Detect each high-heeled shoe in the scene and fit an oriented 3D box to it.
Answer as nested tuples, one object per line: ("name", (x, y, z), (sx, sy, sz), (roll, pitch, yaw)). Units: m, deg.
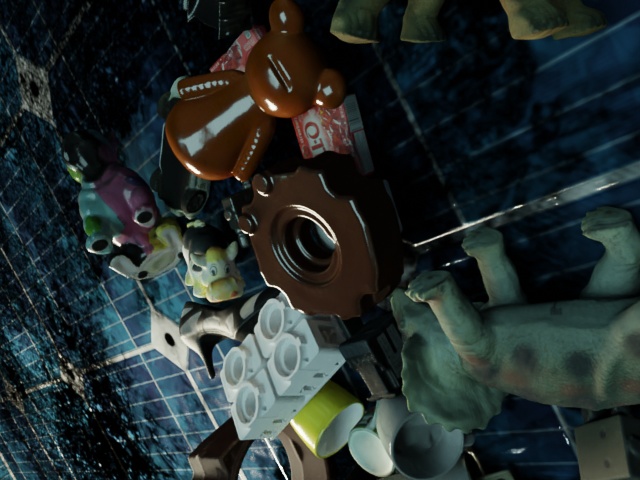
("high-heeled shoe", (-0.122, 0.093, 0.780), (0.248, 0.086, 0.145), (-44, 50, 25))

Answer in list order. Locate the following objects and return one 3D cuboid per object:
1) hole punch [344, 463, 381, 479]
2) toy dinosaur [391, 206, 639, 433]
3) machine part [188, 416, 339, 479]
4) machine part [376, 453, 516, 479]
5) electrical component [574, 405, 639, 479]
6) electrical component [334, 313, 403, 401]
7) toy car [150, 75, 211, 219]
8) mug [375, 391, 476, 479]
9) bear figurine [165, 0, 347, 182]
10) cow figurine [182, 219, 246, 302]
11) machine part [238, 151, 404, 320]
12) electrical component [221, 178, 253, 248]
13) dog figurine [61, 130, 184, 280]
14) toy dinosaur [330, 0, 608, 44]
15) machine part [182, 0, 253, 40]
("hole punch", (0.057, 0.383, 0.729), (0.142, 0.116, 0.092), (41, 139, 17))
("toy dinosaur", (0.216, 0.083, 0.458), (0.405, 0.131, 0.192), (-5, 120, 36))
("machine part", (-0.075, 0.344, 0.750), (0.087, 0.201, 0.201), (-19, 98, 40))
("machine part", (0.109, 0.310, 0.630), (0.243, 0.079, 0.079), (-25, 94, 18))
("electrical component", (0.263, 0.188, 0.479), (0.045, 0.102, 0.078), (15, 142, -11))
("electrical component", (0.062, 0.116, 0.621), (0.048, 0.075, 0.119), (-26, 90, 43))
("toy car", (-0.178, -0.116, 0.715), (0.074, 0.056, 0.201), (32, 129, 16))
("mug", (0.114, 0.205, 0.612), (0.107, 0.109, 0.080), (-150, 62, -74))
("bear figurine", (-0.063, -0.146, 0.548), (0.196, 0.132, 0.120), (-33, 102, 25))
("cow figurine", (-0.141, 0.023, 0.707), (0.167, 0.068, 0.098), (-161, 61, -65))
("machine part", (-0.001, -0.002, 0.541), (0.180, 0.056, 0.179), (19, 125, 30))
("electrical component", (-0.094, -0.041, 0.676), (0.021, 0.063, 0.094), (-6, 105, 41))
("dog figurine", (-0.302, -0.065, 0.804), (0.219, 0.108, 0.191), (55, 177, 32))
("toy dinosaur", (0.075, -0.256, 0.418), (0.472, 0.105, 0.198), (17, 113, 37))
("machine part", (-0.119, -0.269, 0.590), (0.139, 0.039, 0.084), (49, 131, 36))
